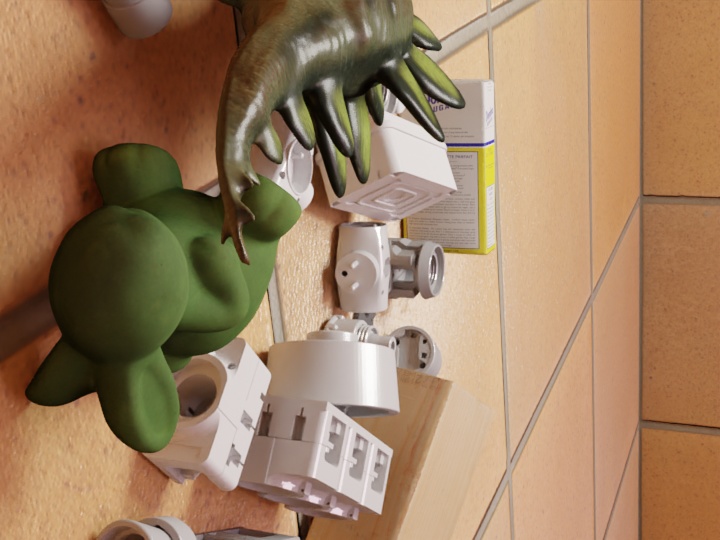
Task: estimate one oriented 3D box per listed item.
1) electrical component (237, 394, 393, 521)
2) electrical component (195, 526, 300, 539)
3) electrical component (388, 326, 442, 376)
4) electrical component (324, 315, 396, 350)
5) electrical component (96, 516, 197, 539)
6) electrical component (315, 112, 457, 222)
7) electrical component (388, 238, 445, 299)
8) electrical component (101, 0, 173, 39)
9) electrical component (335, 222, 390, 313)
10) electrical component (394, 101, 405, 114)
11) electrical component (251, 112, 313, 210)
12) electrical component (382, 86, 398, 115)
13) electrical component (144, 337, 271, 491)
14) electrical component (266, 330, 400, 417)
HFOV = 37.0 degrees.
[{"bbox_3d":[-0.044,0.144,0.810,0.150,0.089,0.061,49,49,-60],"label":"electrical component"},{"bbox_3d":[-0.092,0.281,0.750,0.105,0.060,0.186,22,73,-67],"label":"electrical component"},{"bbox_3d":[0.055,0.089,1.095,0.047,0.055,0.055,45,52,-66],"label":"electrical component"},{"bbox_3d":[0.000,0.065,0.944,0.048,0.062,0.048,3,90,-68],"label":"electrical component"},{"bbox_3d":[-0.131,0.174,0.660,0.055,0.045,0.045,25,70,-67],"label":"electrical component"},{"bbox_3d":[0.023,-0.088,0.926,0.113,0.078,0.057,10,60,-57],"label":"electrical component"},{"bbox_3d":[0.050,-0.001,1.065,0.078,0.057,0.058,-42,132,-60],"label":"electrical component"},{"bbox_3d":[-0.133,-0.163,0.611,0.065,0.044,0.044,65,35,-58],"label":"electrical component"},{"bbox_3d":[0.000,0.000,0.949,0.079,0.043,0.077,-43,134,-76],"label":"electrical component"},{"bbox_3d":[0.024,-0.180,0.996,0.081,0.042,0.063,-54,145,-52],"label":"electrical component"},{"bbox_3d":[-0.058,-0.067,0.804,0.079,0.044,0.077,62,38,-53],"label":"electrical component"},{"bbox_3d":[-0.002,-0.154,0.913,0.058,0.057,0.078,-46,135,-58],"label":"electrical component"},{"bbox_3d":[-0.102,0.091,0.711,0.055,0.050,0.089,62,38,-53],"label":"electrical component"},{"bbox_3d":[-0.022,0.080,0.838,0.108,0.108,0.060,32,57,-65],"label":"electrical component"}]
